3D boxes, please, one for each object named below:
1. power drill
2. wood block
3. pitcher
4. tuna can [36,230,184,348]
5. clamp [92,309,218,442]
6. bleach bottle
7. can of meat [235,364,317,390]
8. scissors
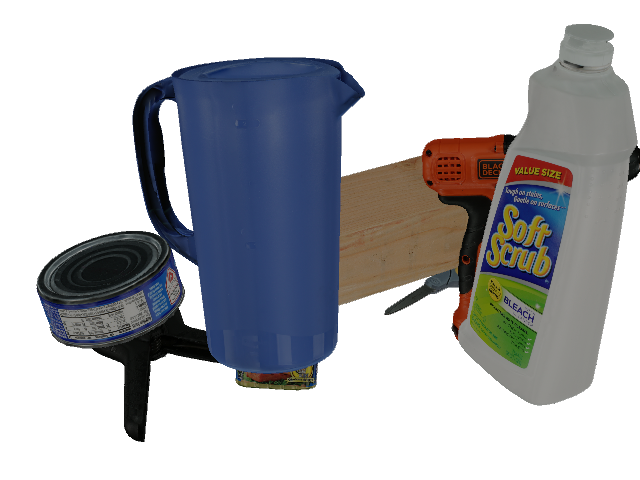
[{"bbox_3d":[0.182,-0.001,0.925,0.184,0.188,0.057,1,13,14],"label":"power drill"},{"bbox_3d":[0.034,-0.004,1.056,0.205,0.090,0.091,-16,41,-22],"label":"wood block"},{"bbox_3d":[-0.054,-0.023,0.854,0.144,0.243,0.149,-11,19,-29],"label":"pitcher"},{"bbox_3d":[-0.129,0.028,0.655,0.086,0.034,0.086,-10,28,5],"label":"tuna can"},{"bbox_3d":[-0.148,0.093,1.000,0.164,0.036,0.210,-18,40,-31],"label":"clamp"},{"bbox_3d":[0.149,-0.019,0.692,0.068,0.251,0.103,-16,36,-26],"label":"bleach bottle"},{"bbox_3d":[-0.050,0.128,1.259,0.102,0.084,0.057,4,12,-1],"label":"can of meat"},{"bbox_3d":[0.126,0.040,1.259,0.201,0.016,0.096,-11,40,-36],"label":"scissors"}]
